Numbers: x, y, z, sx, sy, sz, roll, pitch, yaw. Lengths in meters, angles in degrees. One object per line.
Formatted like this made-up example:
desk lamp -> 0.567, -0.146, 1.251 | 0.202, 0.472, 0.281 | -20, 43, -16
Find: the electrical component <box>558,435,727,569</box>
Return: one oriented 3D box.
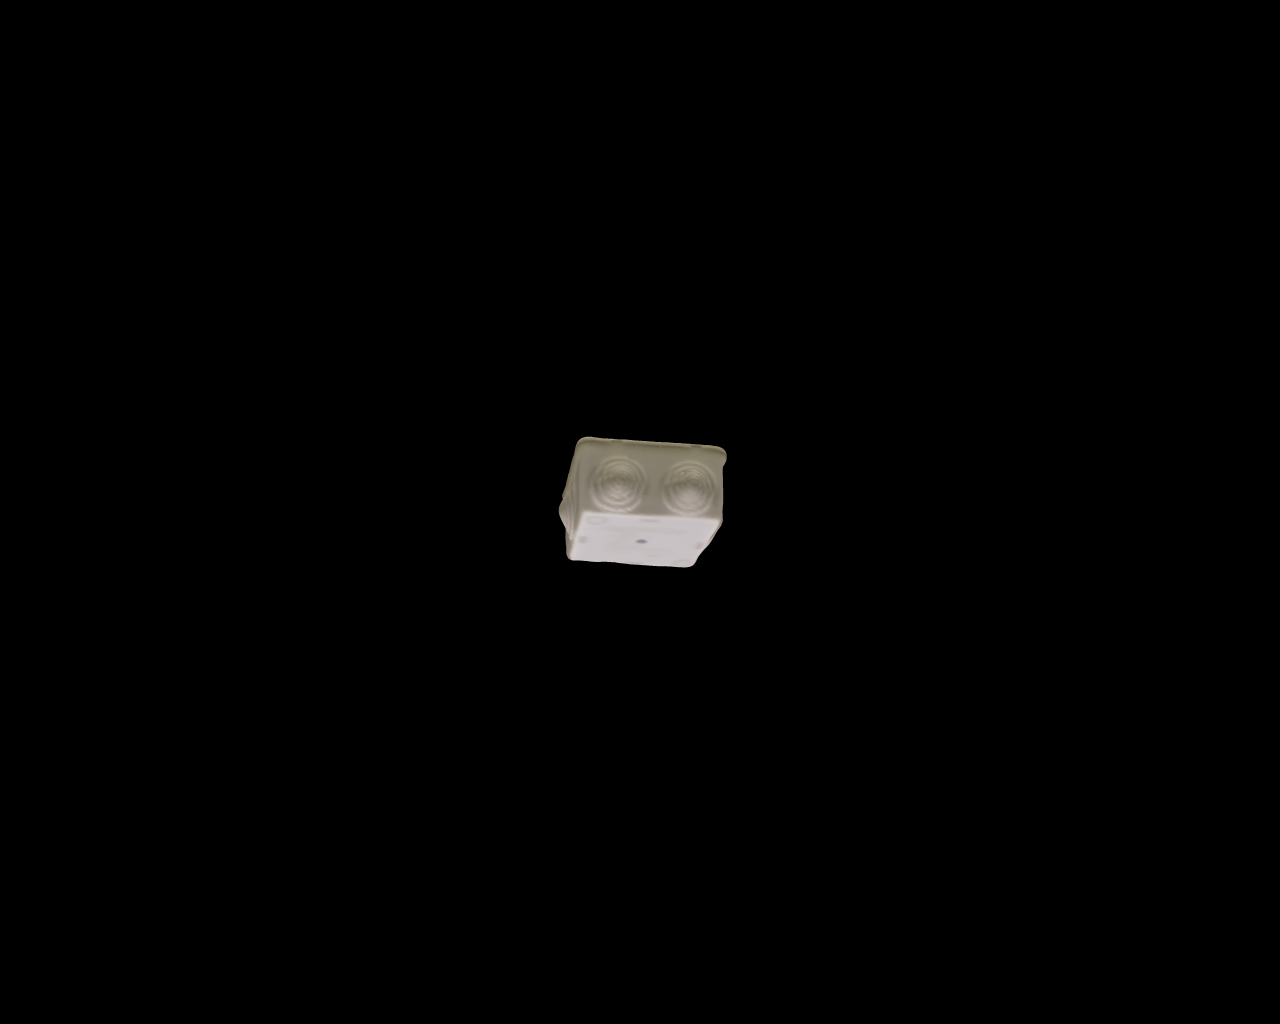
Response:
electrical component -> 0.001, -0.003, 0.650 | 0.100, 0.048, 0.099 | 4, -23, -9
